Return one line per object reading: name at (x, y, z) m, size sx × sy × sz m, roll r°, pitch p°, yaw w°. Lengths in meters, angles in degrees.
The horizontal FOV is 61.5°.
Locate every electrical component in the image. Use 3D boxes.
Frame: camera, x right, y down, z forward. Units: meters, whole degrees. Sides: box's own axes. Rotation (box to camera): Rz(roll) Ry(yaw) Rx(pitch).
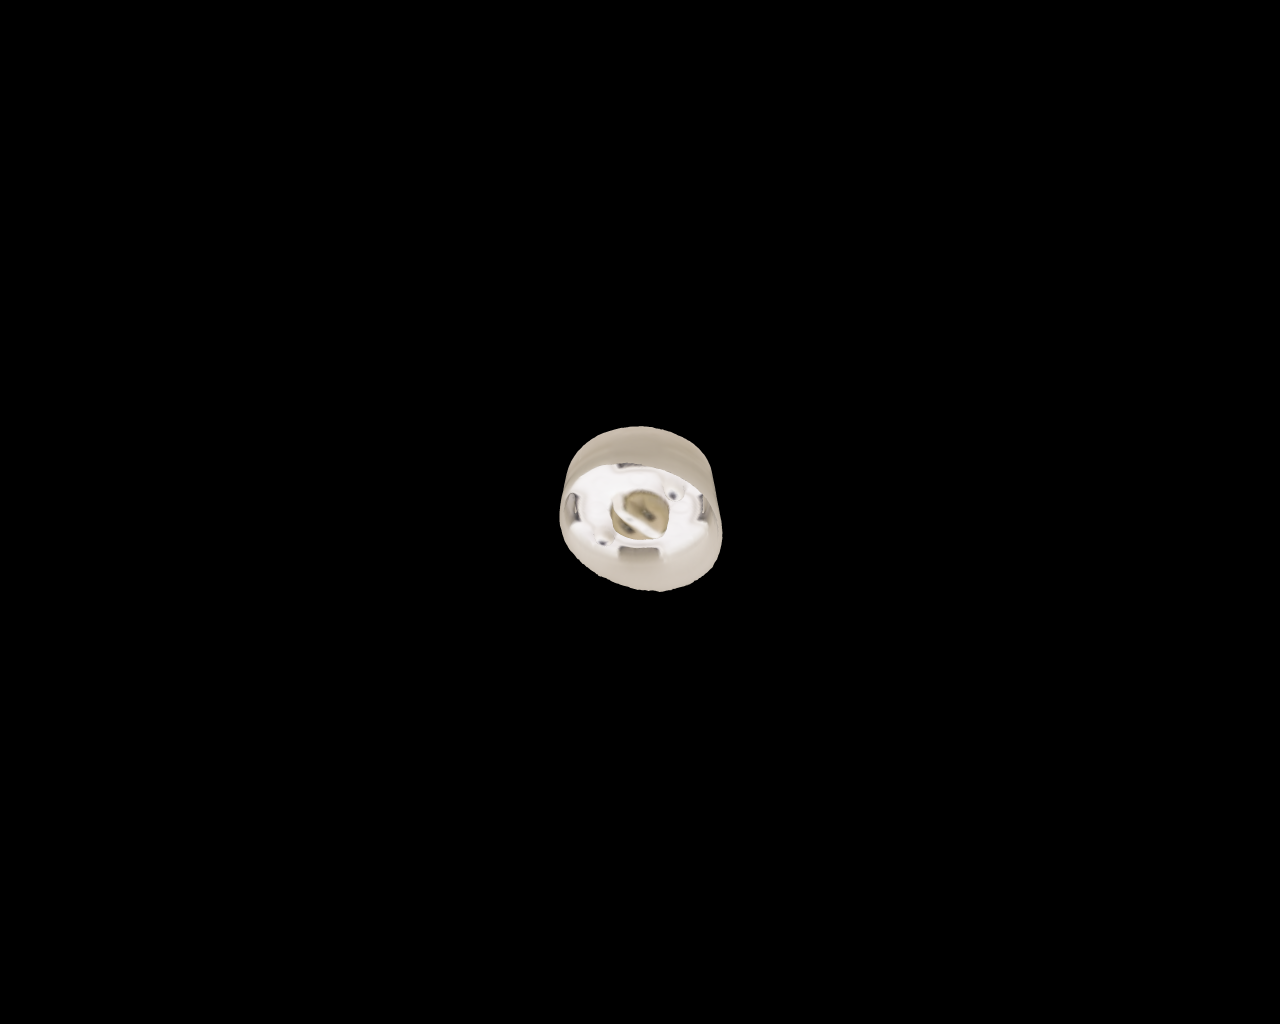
electrical component at (0.001, -0.003, 0.650) m, size 0.099 × 0.064 × 0.099 m, roll 0°, pitch -42°, yaw 0°
